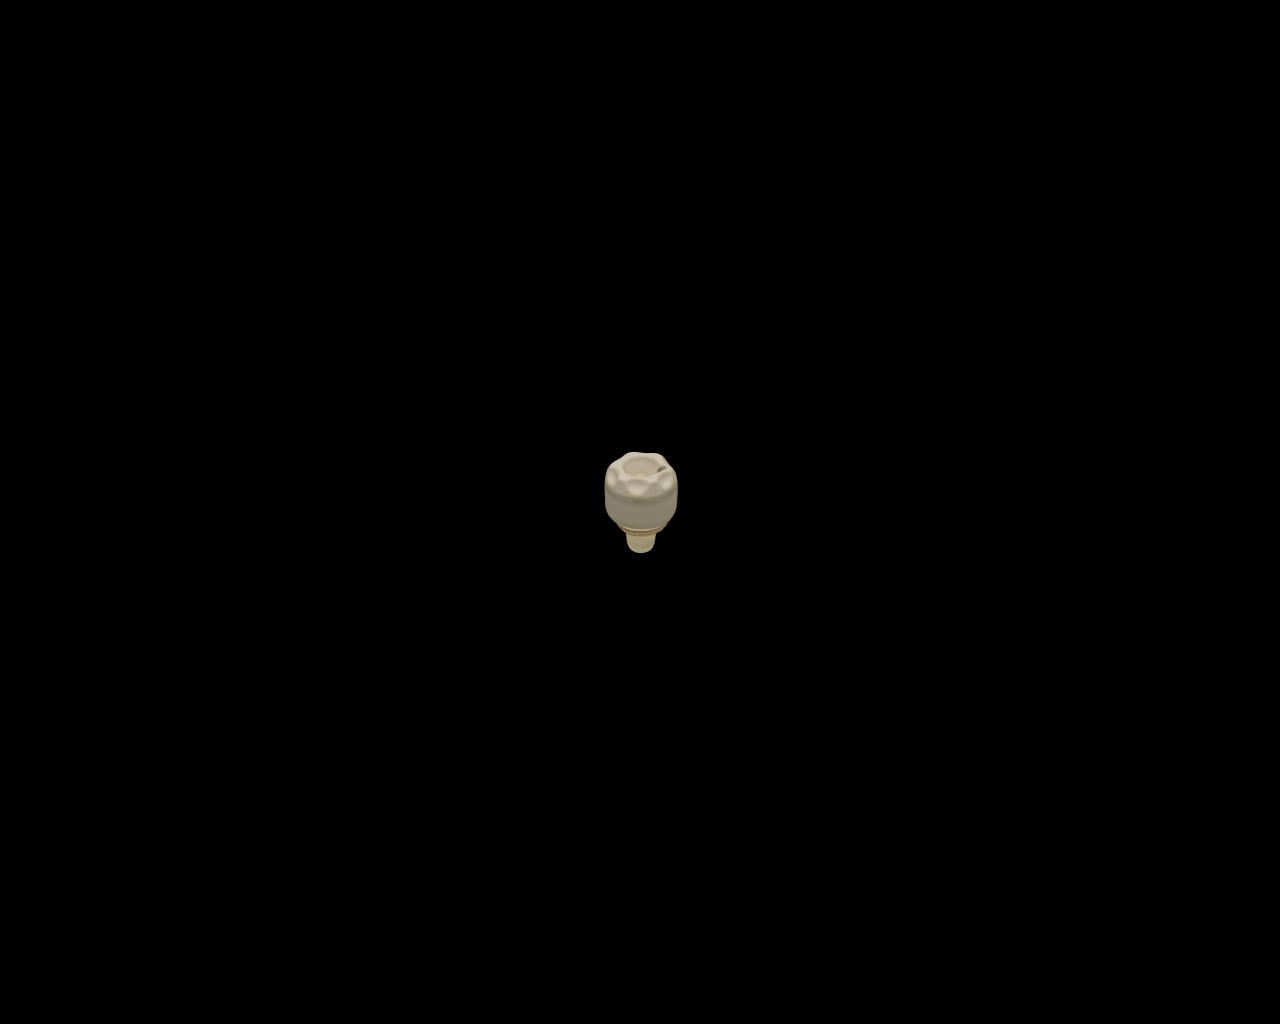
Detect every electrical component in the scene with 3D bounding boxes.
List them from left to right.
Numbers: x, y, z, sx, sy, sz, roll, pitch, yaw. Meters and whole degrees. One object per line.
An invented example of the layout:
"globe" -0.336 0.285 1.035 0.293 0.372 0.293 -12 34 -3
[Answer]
"electrical component" 0.001 -0.003 0.650 0.043 0.062 0.043 0 34 0
